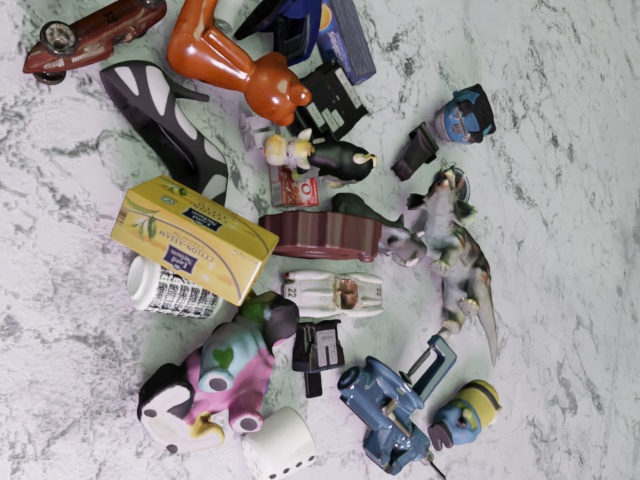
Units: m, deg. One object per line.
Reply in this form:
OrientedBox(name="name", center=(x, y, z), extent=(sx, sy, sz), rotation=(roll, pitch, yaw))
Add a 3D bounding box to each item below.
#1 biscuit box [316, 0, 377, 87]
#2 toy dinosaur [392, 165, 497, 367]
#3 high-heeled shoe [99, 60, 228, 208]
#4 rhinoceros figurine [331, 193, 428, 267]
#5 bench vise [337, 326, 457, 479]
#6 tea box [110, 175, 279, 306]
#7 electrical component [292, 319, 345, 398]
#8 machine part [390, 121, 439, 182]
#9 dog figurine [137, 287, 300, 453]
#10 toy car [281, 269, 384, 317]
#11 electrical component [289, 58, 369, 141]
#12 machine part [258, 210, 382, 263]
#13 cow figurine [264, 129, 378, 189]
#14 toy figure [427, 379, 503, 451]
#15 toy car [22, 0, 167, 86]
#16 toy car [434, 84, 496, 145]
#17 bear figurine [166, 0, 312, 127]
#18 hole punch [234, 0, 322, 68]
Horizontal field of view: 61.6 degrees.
OrientedBox(name="biscuit box", center=(0.028, -0.365, 0.922), extent=(0.063, 0.059, 0.202), rotation=(-27, 100, -41))
OrientedBox(name="toy dinosaur", center=(0.267, 0.043, 1.032), extent=(0.192, 0.131, 0.404), rotation=(-51, 121, -32))
OrientedBox(name="high-heeled shoe", center=(-0.201, -0.105, 0.684), extent=(0.145, 0.086, 0.248), rotation=(1, 80, -35))
OrientedBox(name="rhinoceros figurine", center=(0.095, -0.019, 0.894), extent=(0.190, 0.112, 0.073), rotation=(31, 62, -24))
OrientedBox(name="bench vise", center=(0.151, 0.252, 0.880), extent=(0.223, 0.129, 0.240), rotation=(45, 75, -4))
OrientedBox(name="tea box", center=(-0.144, -0.004, 0.638), extent=(0.170, 0.068, 0.098), rotation=(29, 18, -3))
OrientedBox(name="electrical component", center=(-0.004, 0.182, 0.823), extent=(0.075, 0.048, 0.119), rotation=(5, 79, -39))
OrientedBox(name="machine part", center=(0.187, -0.167, 1.040), extent=(0.139, 0.039, 0.084), rotation=(-47, 119, -36))
OrientedBox(name="dog figurine", center=(-0.121, 0.149, 0.701), extent=(0.108, 0.192, 0.219), rotation=(58, 20, -22))
OrientedBox(name="toy car", center=(0.024, 0.086, 0.853), extent=(0.201, 0.056, 0.073), rotation=(6, 79, -40))
OrientedBox(name="electrical component", center=(0.003, -0.218, 0.881), extent=(0.134, 0.058, 0.114), rotation=(-45, 110, -35))
OrientedBox(name="machine part", center=(-0.002, -0.002, 0.775), extent=(0.179, 0.179, 0.056), rotation=(9, 81, -39))
OrientedBox(name="cow figurine", center=(0.003, -0.121, 0.800), extent=(0.167, 0.098, 0.068), rotation=(6, 86, -41))
OrientedBox(name="toy figure", center=(0.276, 0.327, 1.012), extent=(0.180, 0.082, 0.089), rotation=(-13, 94, -38))
OrientedBox(name="toy car", center=(-0.261, -0.246, 0.643), extent=(0.053, 0.089, 0.202), rotation=(52, 54, -17))
OrientedBox(name="toy car", center=(0.286, -0.241, 1.090), extent=(0.162, 0.103, 0.109), rotation=(-46, 115, -46))
OrientedBox(name="bear figurine", center=(-0.101, -0.248, 0.732), extent=(0.196, 0.120, 0.132), rotation=(19, 74, -14))
OrientedBox(name="hole punch", center=(-0.050, -0.326, 0.810), extent=(0.092, 0.142, 0.116), rotation=(39, 75, -27))
